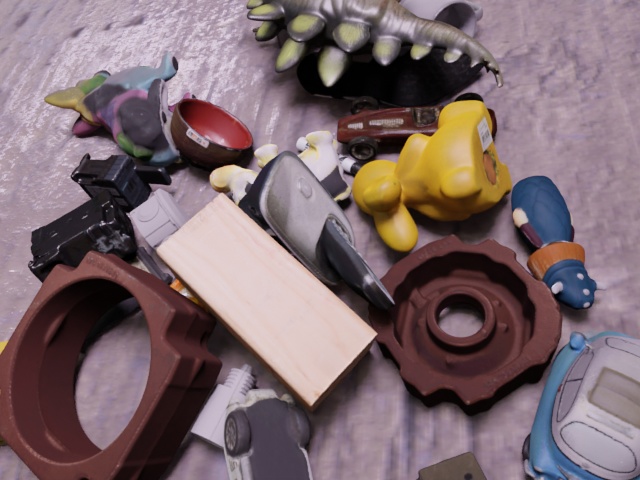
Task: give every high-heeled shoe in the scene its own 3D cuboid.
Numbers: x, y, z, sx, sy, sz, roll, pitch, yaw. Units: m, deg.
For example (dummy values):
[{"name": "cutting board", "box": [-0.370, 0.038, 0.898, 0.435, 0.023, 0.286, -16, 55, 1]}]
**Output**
[{"name": "high-heeled shoe", "box": [0.093, -0.243, 0.771, 0.249, 0.086, 0.145, -7, 26, -9]}]

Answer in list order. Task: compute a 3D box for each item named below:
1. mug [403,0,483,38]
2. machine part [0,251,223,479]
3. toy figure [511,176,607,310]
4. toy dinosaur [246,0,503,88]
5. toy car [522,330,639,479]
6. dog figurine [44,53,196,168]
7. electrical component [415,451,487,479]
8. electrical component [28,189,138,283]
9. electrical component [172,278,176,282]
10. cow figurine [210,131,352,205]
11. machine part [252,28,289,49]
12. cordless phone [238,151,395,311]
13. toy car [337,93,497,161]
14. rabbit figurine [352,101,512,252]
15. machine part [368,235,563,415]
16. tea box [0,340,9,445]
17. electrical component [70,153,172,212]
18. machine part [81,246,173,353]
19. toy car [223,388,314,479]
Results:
[{"name": "mug", "box": [0.174, -0.326, 0.785, 0.109, 0.080, 0.107, -31, 46, -7]}, {"name": "machine part", "box": [-0.213, 0.129, 0.537, 0.202, 0.087, 0.201, 26, 84, 29]}, {"name": "toy figure", "box": [0.242, 0.005, 0.556, 0.064, 0.057, 0.154, -13, 59, 12]}, {"name": "toy dinosaur", "box": [0.036, -0.294, 0.701, 0.472, 0.105, 0.198, 22, 69, 31]}, {"name": "toy car", "box": [0.235, 0.137, 0.440, 0.109, 0.102, 0.161, 29, 65, 30]}, {"name": "dog figurine", "box": [-0.300, -0.182, 0.794, 0.219, 0.108, 0.191, -7, 58, 15]}, {"name": "electrical component", "box": [0.118, 0.226, 0.446, 0.102, 0.045, 0.078, -23, 26, -5]}, {"name": "electrical component", "box": [-0.298, -0.004, 0.676, 0.115, 0.058, 0.134, -31, 32, -11]}, {"name": "electrical component", "box": [-0.145, 0.013, 0.643, 0.021, 0.063, 0.094, 33, 71, 30]}, {"name": "cow figurine", "box": [-0.049, -0.068, 0.671, 0.167, 0.068, 0.098, -17, 83, 4]}, {"name": "machine part", "box": [0.011, -0.357, 0.847, 0.243, 0.079, 0.079, -12, 55, 6]}, {"name": "cordless phone", "box": [-0.001, -0.002, 0.542, 0.089, 0.146, 0.184, -41, 29, -1]}, {"name": "toy car", "box": [0.122, -0.148, 0.686, 0.202, 0.053, 0.089, 2, 60, 8]}, {"name": "rabbit figurine", "box": [0.109, -0.057, 0.602, 0.173, 0.121, 0.162, -5, 35, 37]}, {"name": "machine part", "box": [0.139, 0.080, 0.531, 0.179, 0.056, 0.179, -8, 55, 11]}, {"name": "tea box", "box": [-0.404, 0.179, 0.594, 0.170, 0.068, 0.098, -13, 55, 6]}, {"name": "electrical component", "box": [-0.264, -0.076, 0.730, 0.119, 0.074, 0.048, 9, 59, 17]}, {"name": "machine part", "box": [-0.253, 0.070, 0.650, 0.139, 0.039, 0.084, -42, 65, -17]}, {"name": "toy car", "box": [-0.037, 0.226, 0.467, 0.073, 0.056, 0.202, 4, 48, -26]}]
